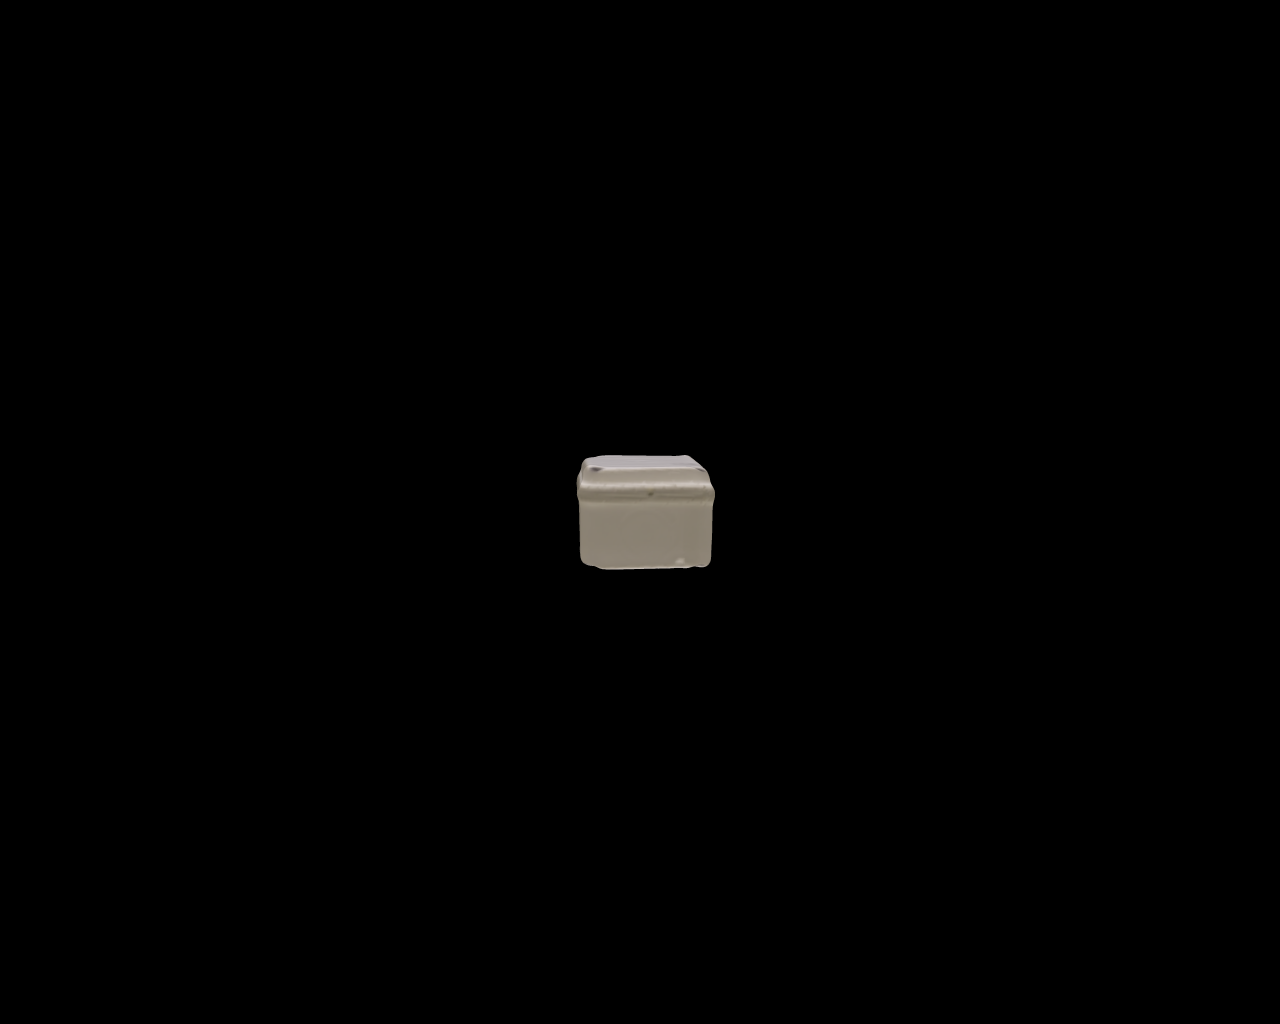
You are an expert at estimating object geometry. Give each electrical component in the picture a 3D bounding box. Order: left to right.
[{"bbox_3d":[0.001,-0.003,0.650,0.078,0.057,0.113,0,7,-4],"label":"electrical component"}]
